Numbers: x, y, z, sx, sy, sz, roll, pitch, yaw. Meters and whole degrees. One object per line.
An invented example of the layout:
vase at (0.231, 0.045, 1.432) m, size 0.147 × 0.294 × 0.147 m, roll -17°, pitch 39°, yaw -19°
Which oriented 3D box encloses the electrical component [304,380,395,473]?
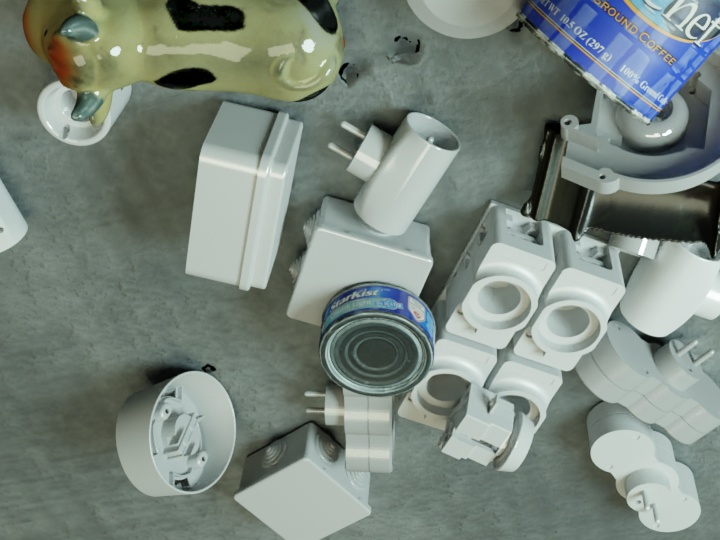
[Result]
electrical component at (-0.009, 0.110, 0.885) m, size 0.074 × 0.052 × 0.138 m, roll 2°, pitch 127°, yaw 4°

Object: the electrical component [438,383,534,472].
electrical component at (0.098, 0.122, 0.812) m, size 0.055 × 0.048 × 0.066 m, roll 25°, pitch 126°, yaw -4°

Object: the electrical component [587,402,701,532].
electrical component at (0.240, 0.177, 0.901) m, size 0.052 × 0.073 × 0.138 m, roll -27°, pitch 120°, yaw 24°

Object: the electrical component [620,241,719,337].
electrical component at (0.246, 0.013, 0.794) m, size 0.079 × 0.043 × 0.077 m, roll 19°, pitch 127°, yaw -9°

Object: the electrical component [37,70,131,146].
electrical component at (-0.188, -0.117, 0.731) m, size 0.055 × 0.047 × 0.055 m, roll 2°, pitch 127°, yaw 3°

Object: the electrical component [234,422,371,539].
electrical component at (-0.049, 0.190, 0.953) m, size 0.100 × 0.048 × 0.100 m, roll -32°, pitch 118°, yaw 26°

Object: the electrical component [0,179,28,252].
electrical component at (-0.299, -0.049, 0.795) m, size 0.079 × 0.044 × 0.077 m, roll -12°, pitch 125°, yaw 14°

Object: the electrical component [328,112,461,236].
electrical component at (0.017, -0.075, 0.748) m, size 0.079 × 0.043 × 0.077 m, roll 30°, pitch 121°, yaw -6°

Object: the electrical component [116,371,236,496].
electrical component at (-0.154, 0.138, 0.896) m, size 0.064 × 0.099 × 0.099 m, roll -16°, pitch 124°, yaw 24°

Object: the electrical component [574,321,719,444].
electrical component at (0.239, 0.079, 0.832) m, size 0.138 × 0.052 × 0.074 m, roll 28°, pitch 125°, yaw -25°

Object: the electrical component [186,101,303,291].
electrical component at (-0.081, -0.051, 0.753) m, size 0.057 × 0.078 × 0.113 m, roll 13°, pitch 127°, yaw -1°

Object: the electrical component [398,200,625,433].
electrical component at (0.111, 0.051, 0.825) m, size 0.105 × 0.060 × 0.186 m, roll 19°, pitch 127°, yaw -9°

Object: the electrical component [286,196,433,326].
electrical component at (0.000, 0.000, 0.803) m, size 0.100 × 0.048 × 0.099 m, roll 16°, pitch 127°, yaw -7°

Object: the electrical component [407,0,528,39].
electrical component at (0.066, -0.186, 0.653) m, size 0.080 × 0.051 × 0.080 m, roll 3°, pitch 128°, yaw 3°
